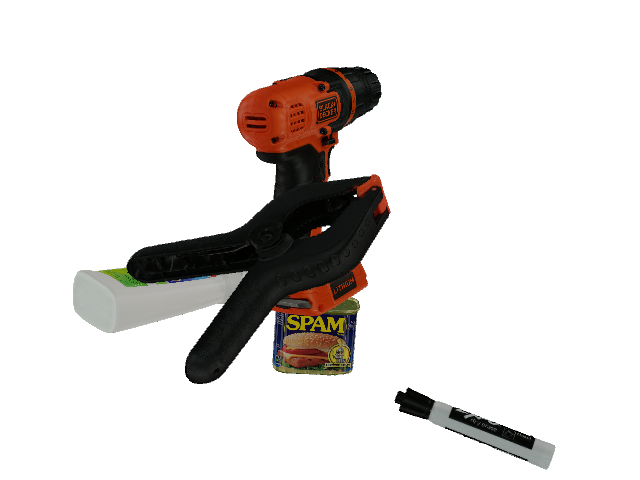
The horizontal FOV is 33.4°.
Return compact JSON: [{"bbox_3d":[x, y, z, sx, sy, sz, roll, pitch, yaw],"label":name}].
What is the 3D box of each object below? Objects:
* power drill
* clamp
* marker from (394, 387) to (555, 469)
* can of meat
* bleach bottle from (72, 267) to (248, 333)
[{"bbox_3d":[0.000,-0.045,0.868,0.057,0.188,0.184,5,17,31],"label":"power drill"},{"bbox_3d":[-0.030,0.018,0.656,0.171,0.120,0.039,-25,-40,-1],"label":"clamp"},{"bbox_3d":[0.112,0.138,0.788,0.121,0.020,0.020,21,4,11],"label":"marker"},{"bbox_3d":[-0.007,0.112,1.274,0.102,0.084,0.057,3,14,-3],"label":"can of meat"},{"bbox_3d":[-0.204,0.064,1.456,0.250,0.068,0.103,-11,26,-44],"label":"bleach bottle"}]
